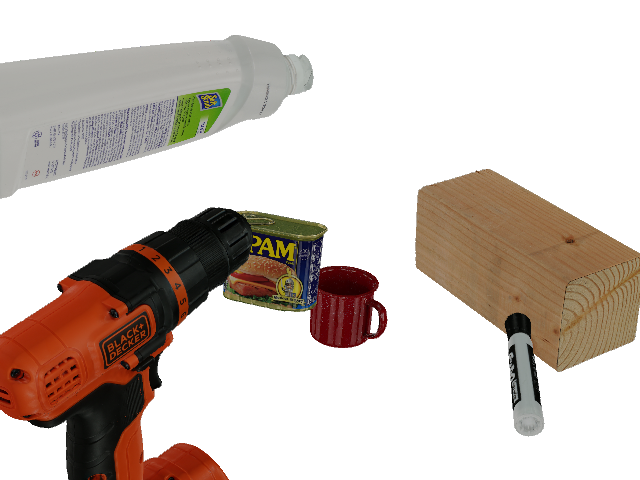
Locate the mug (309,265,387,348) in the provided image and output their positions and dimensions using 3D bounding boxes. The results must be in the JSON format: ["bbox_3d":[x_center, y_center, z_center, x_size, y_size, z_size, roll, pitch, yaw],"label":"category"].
[{"bbox_3d":[0.038,0.093,1.411,0.117,0.081,0.093,19,28,30],"label":"mug"}]

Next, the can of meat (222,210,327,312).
[{"bbox_3d":[-0.049,0.022,1.089,0.102,0.084,0.057,11,16,19],"label":"can of meat"}]

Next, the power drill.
[{"bbox_3d":[-0.099,0.089,0.619,0.057,0.188,0.184,20,39,36],"label":"power drill"}]

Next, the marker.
[{"bbox_3d":[0.138,0.087,0.726,0.020,0.020,0.121,0,30,7],"label":"marker"}]

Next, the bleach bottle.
[{"bbox_3d":[-0.125,-0.101,0.792,0.250,0.068,0.103,-13,-25,-24],"label":"bleach bottle"}]

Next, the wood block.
[{"bbox_3d":[0.182,0.019,0.968,0.090,0.090,0.206,-16,32,-26],"label":"wood block"}]
